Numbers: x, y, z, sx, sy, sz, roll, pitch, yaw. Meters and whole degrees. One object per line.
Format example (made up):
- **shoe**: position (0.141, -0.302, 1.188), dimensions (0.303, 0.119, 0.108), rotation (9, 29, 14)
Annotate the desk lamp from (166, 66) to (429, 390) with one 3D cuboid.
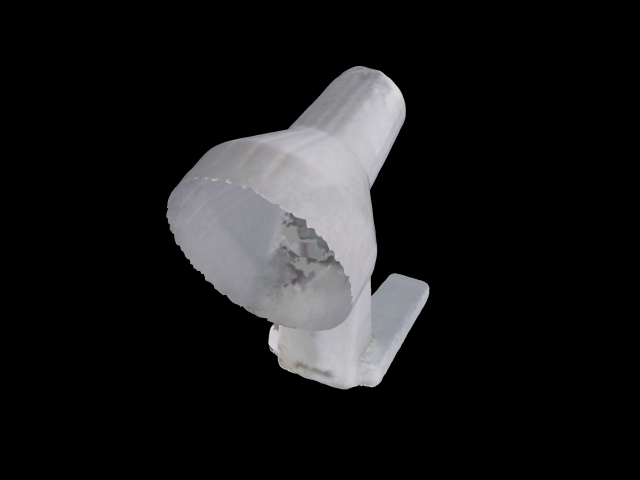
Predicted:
- **desk lamp**: position (0.004, 0.001, 0.400), dimensions (0.117, 0.214, 0.204), rotation (16, 37, 23)
